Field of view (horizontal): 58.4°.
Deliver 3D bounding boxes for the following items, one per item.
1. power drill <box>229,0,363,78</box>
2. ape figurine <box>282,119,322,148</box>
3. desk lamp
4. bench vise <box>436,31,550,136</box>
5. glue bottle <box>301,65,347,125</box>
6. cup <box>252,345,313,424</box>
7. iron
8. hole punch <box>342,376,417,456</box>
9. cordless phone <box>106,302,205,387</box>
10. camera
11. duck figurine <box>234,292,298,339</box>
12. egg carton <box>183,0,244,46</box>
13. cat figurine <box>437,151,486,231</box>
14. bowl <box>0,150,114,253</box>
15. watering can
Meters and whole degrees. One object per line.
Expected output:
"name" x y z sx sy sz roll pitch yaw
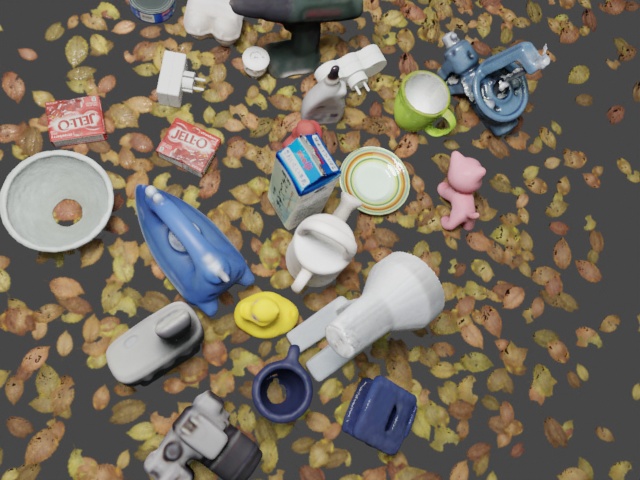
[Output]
"power drill" -0.045 -0.369 0.989 0.230 0.208 0.075 -16 79 -14
"ape figurine" -0.027 -0.181 1.005 0.078 0.092 0.076 -20 80 -14
"desk lamp" 0.068 0.124 0.879 0.203 0.213 0.118 -34 83 -16
"bench vise" 0.301 -0.299 1.027 0.207 0.219 0.121 31 73 -1
"glue bottle" 0.013 -0.252 0.988 0.078 0.173 0.037 -4 76 -11
"cup" -0.059 0.223 0.893 0.092 0.095 0.118 17 73 -5
"iron" -0.217 -0.010 0.901 0.119 0.141 0.258 -40 85 -17
"hole punch" 0.102 0.277 0.910 0.101 0.091 0.109 26 73 -2
"cordless phone" -0.243 0.147 0.833 0.148 0.185 0.094 -37 84 -16
"camera" -0.164 0.316 0.847 0.137 0.100 0.143 37 73 1
"duck figurine" -0.084 0.117 0.920 0.104 0.086 0.077 5 75 -9
"egg carton" -0.189 -0.434 1.053 0.107 0.069 0.150 10 74 -7
"cat figurine" 0.259 -0.090 1.018 0.067 0.117 0.128 -4 76 -11
"bowl" -0.409 -0.054 0.913 0.167 0.074 0.167 3 75 -9
"watering can" 0.006 0.002 0.910 0.101 0.194 0.173 10 74 -7
